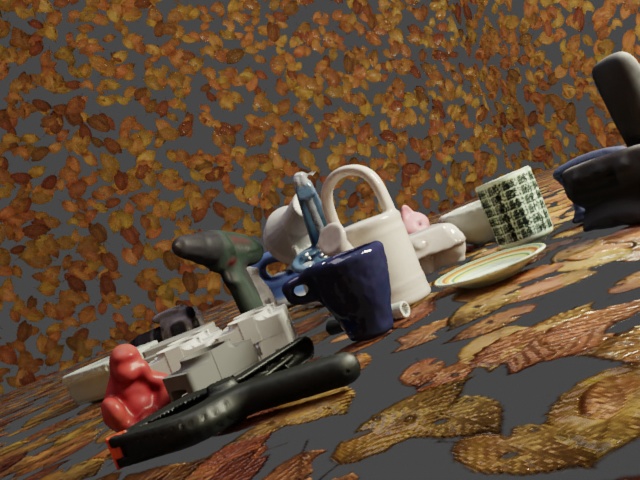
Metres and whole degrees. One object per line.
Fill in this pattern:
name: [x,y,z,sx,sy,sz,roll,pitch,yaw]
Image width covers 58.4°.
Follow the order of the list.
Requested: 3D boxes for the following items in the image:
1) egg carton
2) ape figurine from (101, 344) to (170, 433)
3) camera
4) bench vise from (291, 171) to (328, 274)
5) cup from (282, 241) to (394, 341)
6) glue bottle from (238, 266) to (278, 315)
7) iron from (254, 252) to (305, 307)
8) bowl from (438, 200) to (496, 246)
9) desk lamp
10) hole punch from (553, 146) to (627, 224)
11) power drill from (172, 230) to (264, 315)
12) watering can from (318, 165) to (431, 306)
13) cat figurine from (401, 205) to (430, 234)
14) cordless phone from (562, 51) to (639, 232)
egg carton: [0.160,0.023,0.930,0.150,0.069,0.107,-22,0,2]
ape figurine: [-0.200,0.157,0.613,0.078,0.092,0.076,-22,0,-22]
camera: [-0.304,0.193,1.149,0.137,0.101,0.143,-22,0,-2]
bench vise: [-0.002,0.008,0.892,0.122,0.220,0.207,-22,0,-18]
cup: [0.027,0.064,0.605,0.118,0.095,0.091,-22,0,-2]
glue bottle: [-0.147,0.090,1.180,0.078,0.173,0.037,-22,1,-21]
iron: [-0.080,0.080,1.328,0.257,0.141,0.119,-22,0,32]
bowl: [0.297,-0.035,0.999,0.167,0.075,0.167,-22,0,0]
desk lamp: [-0.018,0.017,1.126,0.118,0.213,0.203,-22,0,-23]
hole punch: [0.391,-0.082,0.790,0.108,0.091,0.101,-22,0,45]
power drill: [-0.157,0.076,1.031,0.075,0.208,0.230,-22,0,22]
watering can: [0.061,-0.004,0.735,0.101,0.194,0.173,-22,0,10]
cat figurine: [0.156,-0.001,1.029,0.128,0.118,0.067,-22,0,-29]
cordless phone: [0.341,-0.112,0.662,0.094,0.185,0.147,-22,0,-26]
